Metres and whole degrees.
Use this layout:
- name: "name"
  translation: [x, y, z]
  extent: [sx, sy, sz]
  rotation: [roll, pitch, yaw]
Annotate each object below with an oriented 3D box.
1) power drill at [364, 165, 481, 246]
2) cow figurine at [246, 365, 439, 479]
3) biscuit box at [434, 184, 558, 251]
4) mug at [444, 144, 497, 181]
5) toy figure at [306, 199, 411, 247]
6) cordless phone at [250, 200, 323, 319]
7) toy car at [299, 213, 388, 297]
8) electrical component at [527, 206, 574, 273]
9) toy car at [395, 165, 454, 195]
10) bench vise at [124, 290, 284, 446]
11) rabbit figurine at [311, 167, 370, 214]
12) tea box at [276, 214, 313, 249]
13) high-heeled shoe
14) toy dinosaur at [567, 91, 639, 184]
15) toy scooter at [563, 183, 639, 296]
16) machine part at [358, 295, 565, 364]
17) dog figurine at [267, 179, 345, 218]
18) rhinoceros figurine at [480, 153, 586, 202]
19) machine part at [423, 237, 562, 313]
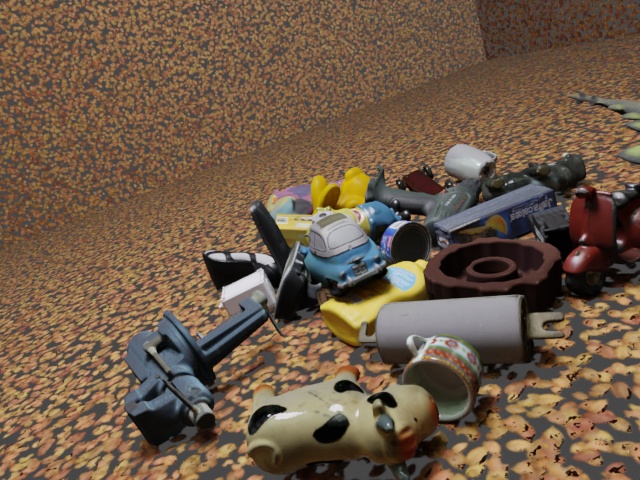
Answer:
- name: "power drill"
  translation: [0.198, -0.080, 1.043]
  extent: [0.207, 0.085, 0.232]
  rotation: [21, 38, 11]
- name: "cow figurine"
  translation: [0.020, 0.184, 0.534]
  extent: [0.195, 0.085, 0.127]
  rotation: [-13, 13, 8]
- name: "biscuit box"
  translation: [0.299, -0.032, 0.909]
  extent: [0.203, 0.059, 0.063]
  rotation: [-22, 18, -7]
- name: "mug"
  translation: [0.359, -0.171, 1.228]
  extent: [0.109, 0.080, 0.107]
  rotation: [-17, 28, -17]
- name: "toy figure"
  translation: [0.065, -0.016, 0.922]
  extent: [0.180, 0.089, 0.082]
  rotation: [-12, 19, -21]
- name: "cordless phone"
  translation: [-0.068, 0.025, 0.894]
  extent: [0.089, 0.184, 0.147]
  rotation: [-25, 17, 14]
- name: "toy car"
  translation: [0.027, 0.013, 0.795]
  extent: [0.109, 0.102, 0.162]
  rotation: [-24, 15, -10]
- name: "electrical component"
  translation: [0.342, -0.008, 0.786]
  extent: [0.048, 0.074, 0.119]
  rotation: [-14, 16, 14]
- name: "toy car"
  translation: [0.236, -0.114, 1.208]
  extent: [0.089, 0.053, 0.202]
  rotation: [-30, 22, 1]
- name: "bench vise"
  translation: [-0.159, 0.152, 0.733]
  extent: [0.240, 0.128, 0.224]
  rotation: [-35, 23, -24]
- name: "rabbit figurine"
  translation: [0.046, -0.061, 1.129]
  extent: [0.173, 0.162, 0.122]
  rotation: [-41, 36, -9]
- name: "tea box"
  translation: [-0.002, -0.003, 1.017]
  extent: [0.170, 0.068, 0.098]
  rotation: [4, 20, -2]
- name: "high-heeled shoe"
  translation: [-0.145, 0.045, 1.080]
  extent: [0.145, 0.086, 0.249]
  rotation: [-24, 25, -21]
- name: "toy dinosaur"
  translation: [0.512, -0.110, 0.692]
  extent: [0.199, 0.104, 0.472]
  rotation: [-2, 31, -12]
- name: "toy scooter"
  translation: [0.376, -0.021, 0.694]
  extent: [0.184, 0.135, 0.075]
  rotation: [-26, 18, -24]
- name: "machine part"
  translation: [0.156, 0.107, 0.631]
  extent: [0.243, 0.079, 0.079]
  rotation: [-7, 22, 28]
- name: "dog figurine"
  translation: [-0.004, -0.081, 1.262]
  extent: [0.219, 0.108, 0.191]
  rotation: [-13, 19, 8]
- name: "rhinoceros figurine"
  translation: [0.404, -0.106, 1.015]
  extent: [0.190, 0.073, 0.112]
  rotation: [-16, 9, 11]
- name: "machine part"
  translation: [0.230, 0.051, 0.718]
  extent: [0.179, 0.056, 0.179]
  rotation: [-9, 19, 3]
